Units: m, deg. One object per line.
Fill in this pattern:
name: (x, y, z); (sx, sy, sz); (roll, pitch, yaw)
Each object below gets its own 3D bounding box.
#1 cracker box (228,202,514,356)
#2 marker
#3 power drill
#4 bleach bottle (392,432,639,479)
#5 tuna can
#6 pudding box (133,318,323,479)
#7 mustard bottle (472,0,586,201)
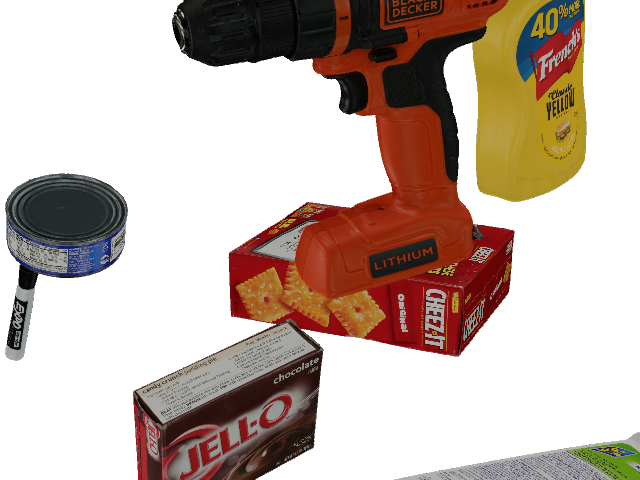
cracker box: (0.049, 0.030, 0.960); (0.214, 0.072, 0.164); (9, 21, 23)
marker: (-0.291, 0.068, 1.043); (0.020, 0.121, 0.020); (14, 34, -10)
power drill: (0.018, -0.064, 0.577); (0.184, 0.188, 0.057); (-14, 33, -17)
bleach bottle: (0.159, 0.161, 0.627); (0.250, 0.068, 0.103); (-7, 20, -22)
tuna can: (-0.184, -0.011, 0.773); (0.086, 0.034, 0.086); (7, 36, -6)
pudding box: (-0.054, 0.107, 0.633); (0.113, 0.090, 0.039); (-25, 49, -31)
mustard bottle: (0.143, -0.129, 0.723); (0.096, 0.191, 0.058); (-29, 35, -35)
